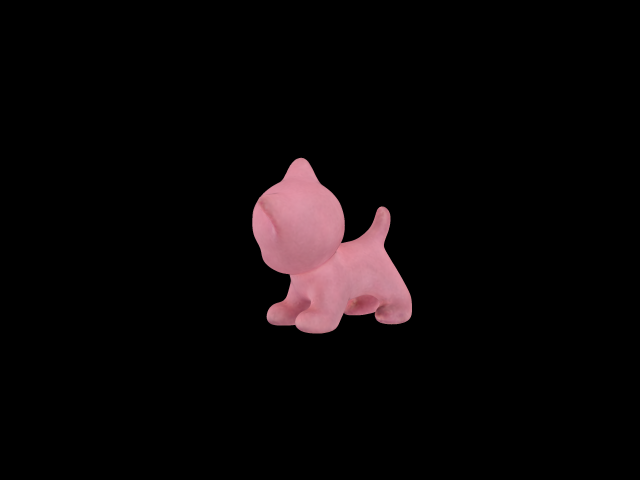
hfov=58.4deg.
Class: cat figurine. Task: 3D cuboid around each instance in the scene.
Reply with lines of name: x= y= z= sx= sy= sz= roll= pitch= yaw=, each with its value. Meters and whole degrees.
cat figurine: x=0.004 y=0.001 z=0.400 sx=0.128 sy=0.118 sz=0.067 roll=-2 pitch=3 yaw=-35
